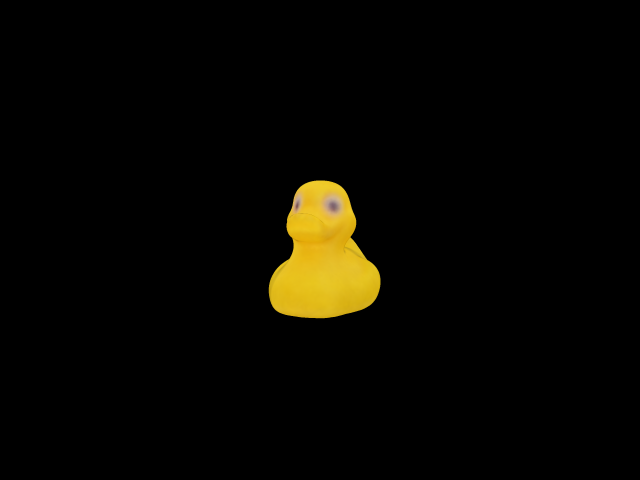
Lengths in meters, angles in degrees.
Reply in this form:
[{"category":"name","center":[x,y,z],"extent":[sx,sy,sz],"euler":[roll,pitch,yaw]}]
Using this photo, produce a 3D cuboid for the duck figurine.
[{"category":"duck figurine","center":[0.004,0.001,0.400],"extent":[0.077,0.086,0.105],"euler":[2,7,20]}]
